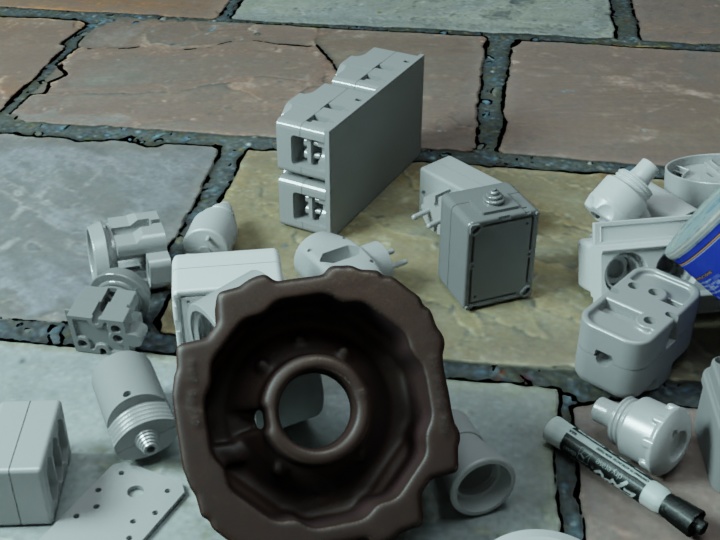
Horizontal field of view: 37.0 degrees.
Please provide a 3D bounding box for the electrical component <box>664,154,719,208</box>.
[{"bbox_3d":[0.320,-0.073,0.956,0.099,0.064,0.099,0,34,0],"label":"electrical component"}]

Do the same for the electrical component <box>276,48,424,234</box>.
[{"bbox_3d":[-0.009,-0.123,0.991,0.060,0.105,0.186,16,37,23],"label":"electrical component"}]

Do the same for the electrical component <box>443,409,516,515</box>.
[{"bbox_3d":[0.066,0.119,0.687,0.044,0.044,0.065,-11,30,-16],"label":"electrical component"}]

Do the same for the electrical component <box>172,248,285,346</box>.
[{"bbox_3d":[-0.092,0.022,0.812,0.096,0.061,0.061,-4,34,-7],"label":"electrical component"}]

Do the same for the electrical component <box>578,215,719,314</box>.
[{"bbox_3d":[0.239,-0.005,0.851,0.121,0.078,0.063,-5,12,-8],"label":"electrical component"}]

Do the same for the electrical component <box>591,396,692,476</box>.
[{"bbox_3d":[0.183,0.103,0.709,0.048,0.048,0.062,-28,36,-35],"label":"electrical component"}]

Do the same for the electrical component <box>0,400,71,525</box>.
[{"bbox_3d":[-0.229,0.121,0.675,0.077,0.047,0.065,-1,34,-2],"label":"electrical component"}]

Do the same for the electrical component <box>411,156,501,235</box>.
[{"bbox_3d":[0.080,-0.054,0.941,0.076,0.047,0.083,-26,42,-33],"label":"electrical component"}]

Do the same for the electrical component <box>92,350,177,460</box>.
[{"bbox_3d":[-0.150,0.094,0.719,0.043,0.043,0.081,-13,36,-19],"label":"electrical component"}]

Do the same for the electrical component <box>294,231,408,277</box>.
[{"bbox_3d":[0.000,0.000,0.862,0.079,0.043,0.077,-19,38,-27],"label":"electrical component"}]

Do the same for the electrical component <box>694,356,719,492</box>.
[{"bbox_3d":[0.283,0.101,0.699,0.113,0.057,0.078,2,34,3],"label":"electrical component"}]

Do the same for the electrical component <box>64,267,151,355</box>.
[{"bbox_3d":[-0.187,0.031,0.813,0.066,0.048,0.055,6,42,9],"label":"electrical component"}]

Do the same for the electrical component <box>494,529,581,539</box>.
[{"bbox_3d":[0.098,0.184,0.579,0.080,0.051,0.080,0,34,0],"label":"electrical component"}]

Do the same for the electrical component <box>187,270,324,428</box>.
[{"bbox_3d":[-0.077,0.061,0.718,0.060,0.108,0.108,-24,40,-22],"label":"electrical component"}]

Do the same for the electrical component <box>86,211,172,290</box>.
[{"bbox_3d":[-0.189,-0.013,0.869,0.057,0.058,0.078,-9,35,-19],"label":"electrical component"}]

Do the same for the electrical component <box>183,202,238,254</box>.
[{"bbox_3d":[-0.124,-0.034,0.915,0.040,0.040,0.078,4,34,6],"label":"electrical component"}]

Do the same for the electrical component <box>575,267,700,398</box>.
[{"bbox_3d":[0.200,0.048,0.777,0.054,0.059,0.095,26,42,33],"label":"electrical component"}]

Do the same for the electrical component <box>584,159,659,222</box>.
[{"bbox_3d":[0.220,-0.064,0.887,0.062,0.043,0.043,-48,45,0],"label":"electrical component"}]

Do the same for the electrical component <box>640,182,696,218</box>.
[{"bbox_3d":[0.242,-0.043,0.928,0.079,0.044,0.077,-19,38,-26],"label":"electrical component"}]

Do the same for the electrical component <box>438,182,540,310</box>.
[{"bbox_3d":[0.100,-0.027,0.856,0.062,0.096,0.061,-12,35,-17],"label":"electrical component"}]
